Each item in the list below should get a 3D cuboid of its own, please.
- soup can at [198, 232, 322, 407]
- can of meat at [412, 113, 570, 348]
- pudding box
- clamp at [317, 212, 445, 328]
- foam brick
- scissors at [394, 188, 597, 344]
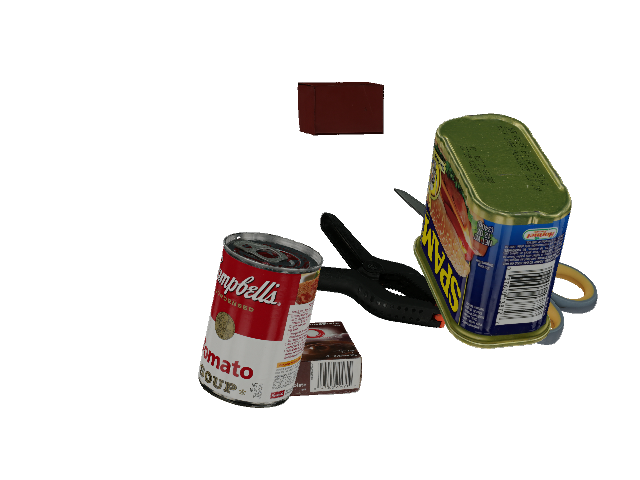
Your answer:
[{"bbox_3d":[-0.042,0.053,0.724,0.068,0.102,0.068,12,17,-4],"label":"soup can"},{"bbox_3d":[0.090,-0.008,0.569,0.057,0.084,0.102,-4,38,-11],"label":"can of meat"},{"bbox_3d":[-0.026,0.107,0.969,0.113,0.039,0.090,0,18,-11],"label":"pudding box"},{"bbox_3d":[0.046,0.046,1.218,0.210,0.036,0.164,30,36,21],"label":"clamp"},{"bbox_3d":[0.021,-0.136,1.098,0.078,0.051,0.053,-3,12,-19],"label":"foam brick"},{"bbox_3d":[0.146,0.009,0.869,0.096,0.016,0.202,-12,43,-22],"label":"scissors"}]
